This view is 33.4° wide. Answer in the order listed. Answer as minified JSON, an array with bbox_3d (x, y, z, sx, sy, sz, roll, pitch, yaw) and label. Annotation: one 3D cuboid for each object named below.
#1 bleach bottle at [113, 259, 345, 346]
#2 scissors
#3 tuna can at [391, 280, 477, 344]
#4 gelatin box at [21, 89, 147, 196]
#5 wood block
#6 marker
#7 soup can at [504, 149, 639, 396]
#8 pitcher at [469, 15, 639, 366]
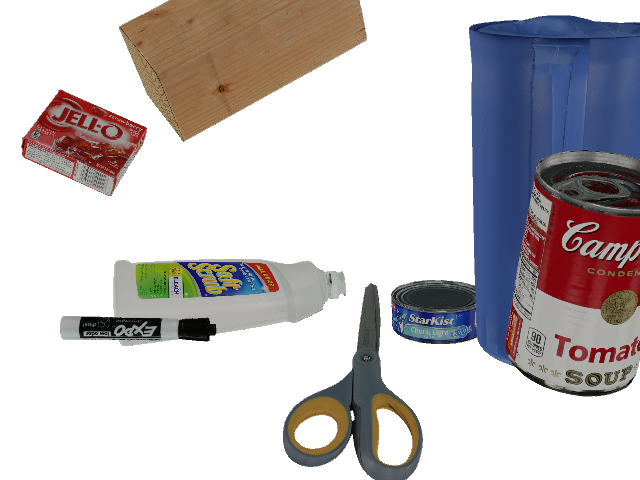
[{"bbox_3d":[-0.099,0.057,1.180,0.250,0.068,0.102,-6,36,-6],"label":"bleach bottle"},{"bbox_3d":[0.014,0.090,0.721,0.096,0.016,0.202,-5,32,-9],"label":"scissors"},{"bbox_3d":[0.107,0.064,0.969,0.086,0.034,0.086,-1,15,0],"label":"tuna can"},{"bbox_3d":[-0.211,-0.089,0.957,0.089,0.073,0.030,25,-44,-2],"label":"gelatin box"},{"bbox_3d":[-0.070,-0.195,1.010,0.206,0.090,0.091,-30,-38,-11],"label":"wood block"},{"bbox_3d":[-0.142,0.069,0.834,0.121,0.020,0.020,0,0,3],"label":"marker"},{"bbox_3d":[0.130,0.016,0.520,0.068,0.102,0.068,4,27,-2],"label":"soup can"},{"bbox_3d":[0.165,-0.032,0.745,0.149,0.243,0.145,-9,18,-28],"label":"pitcher"}]
